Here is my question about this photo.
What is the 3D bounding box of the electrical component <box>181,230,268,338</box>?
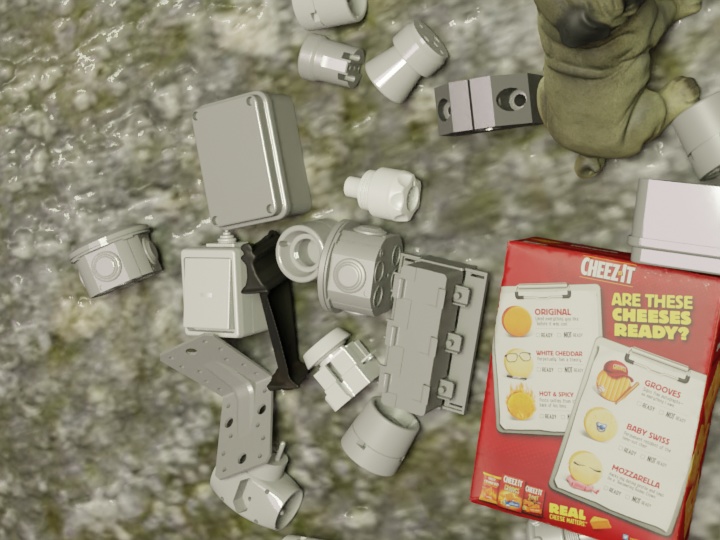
[{"bbox_3d":[-0.125,0.012,0.981,0.062,0.061,0.096,1,96,28],"label":"electrical component"}]

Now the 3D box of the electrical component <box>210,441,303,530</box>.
[{"bbox_3d":[-0.090,0.187,0.994,0.077,0.043,0.079,28,109,22],"label":"electrical component"}]

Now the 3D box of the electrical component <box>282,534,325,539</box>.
[{"bbox_3d":[-0.045,0.270,0.975,0.047,0.055,0.055,-1,96,24],"label":"electrical component"}]

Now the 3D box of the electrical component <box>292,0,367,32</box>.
[{"bbox_3d":[-0.025,-0.231,0.904,0.047,0.055,0.055,-1,96,24],"label":"electrical component"}]

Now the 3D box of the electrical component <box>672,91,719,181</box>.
[{"bbox_3d":[0.257,-0.098,0.771,0.055,0.055,0.047,-32,77,27],"label":"electrical component"}]

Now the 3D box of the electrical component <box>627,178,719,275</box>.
[{"bbox_3d":[0.239,-0.031,0.755,0.078,0.113,0.057,10,98,27],"label":"electrical component"}]

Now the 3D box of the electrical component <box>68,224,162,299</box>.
[{"bbox_3d":[-0.232,-0.009,1.026,0.080,0.080,0.051,-23,90,28],"label":"electrical component"}]

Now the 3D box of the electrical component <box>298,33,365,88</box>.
[{"bbox_3d":[-0.024,-0.177,0.918,0.046,0.040,0.040,18,104,18],"label":"electrical component"}]

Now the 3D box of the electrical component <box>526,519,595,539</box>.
[{"bbox_3d":[0.167,0.215,0.862,0.062,0.048,0.048,-17,88,21],"label":"electrical component"}]

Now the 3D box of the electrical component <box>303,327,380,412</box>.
[{"bbox_3d":[-0.017,0.084,0.943,0.066,0.048,0.055,-43,84,25],"label":"electrical component"}]

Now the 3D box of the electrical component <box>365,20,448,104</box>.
[{"bbox_3d":[0.039,-0.171,0.882,0.055,0.045,0.045,-40,77,25],"label":"electrical component"}]

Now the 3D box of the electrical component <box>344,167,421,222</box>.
[{"bbox_3d":[0.017,-0.066,0.907,0.062,0.043,0.043,13,102,27],"label":"electrical component"}]

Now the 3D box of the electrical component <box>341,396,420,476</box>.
[{"bbox_3d":[0.019,0.141,0.926,0.055,0.055,0.047,37,108,19],"label":"electrical component"}]

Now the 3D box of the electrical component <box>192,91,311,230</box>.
[{"bbox_3d":[-0.097,-0.097,0.956,0.078,0.057,0.113,-10,92,28],"label":"electrical component"}]

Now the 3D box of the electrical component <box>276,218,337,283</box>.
[{"bbox_3d":[-0.041,-0.016,0.941,0.055,0.047,0.055,4,98,27],"label":"electrical component"}]

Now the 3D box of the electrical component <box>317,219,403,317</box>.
[{"bbox_3d":[0.000,0.000,0.904,0.051,0.080,0.080,11,101,21],"label":"electrical component"}]

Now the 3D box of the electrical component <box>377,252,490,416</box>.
[{"bbox_3d":[0.055,0.054,0.890,0.079,0.063,0.121,14,103,26],"label":"electrical component"}]
